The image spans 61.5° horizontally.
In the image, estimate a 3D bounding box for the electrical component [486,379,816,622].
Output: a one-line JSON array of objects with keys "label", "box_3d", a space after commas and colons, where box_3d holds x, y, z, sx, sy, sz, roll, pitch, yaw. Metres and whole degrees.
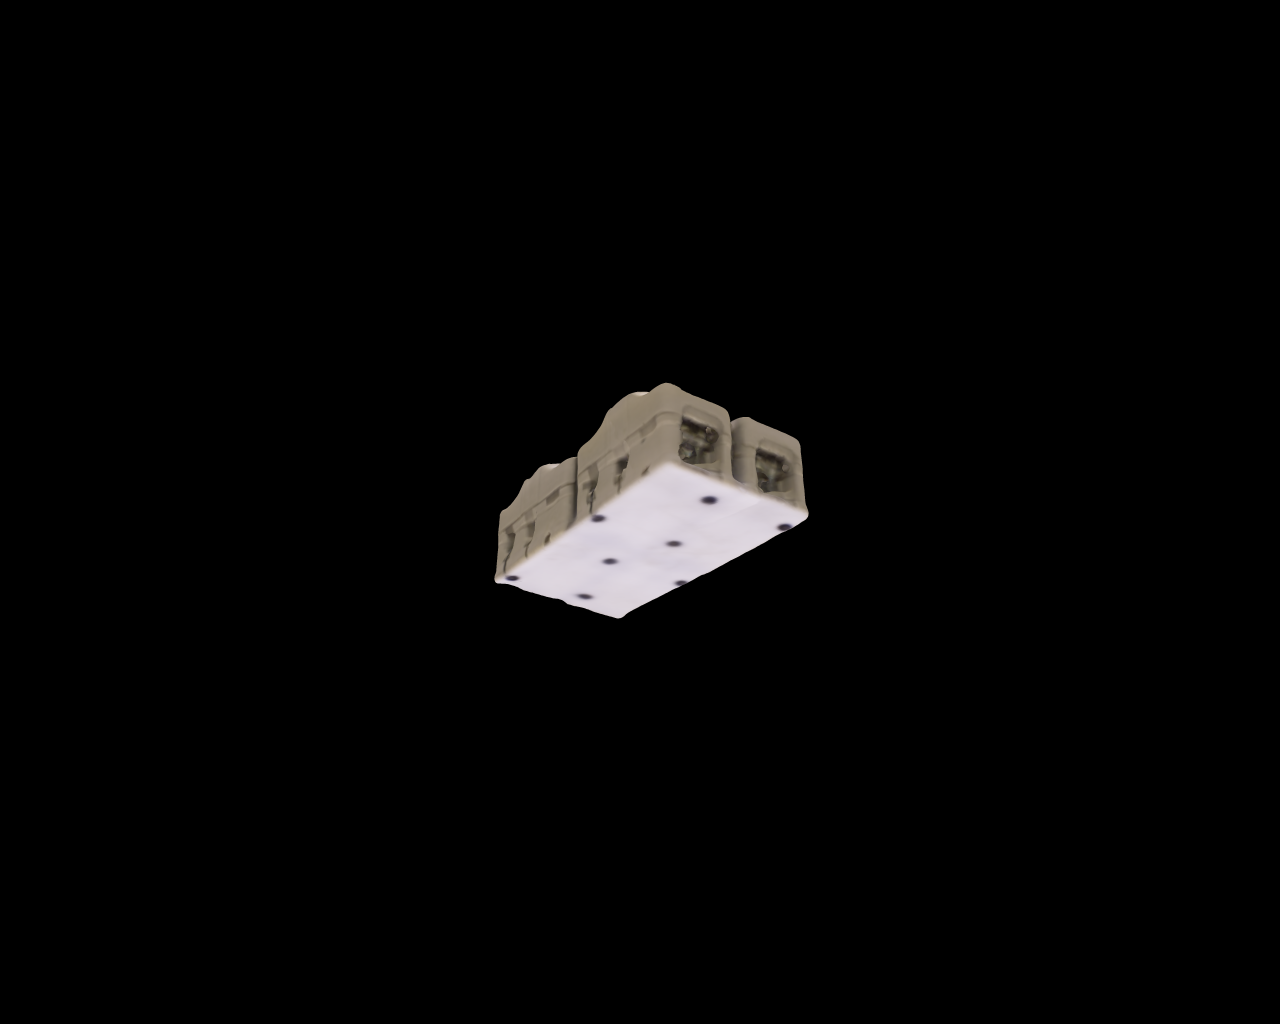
[{"label": "electrical component", "box_3d": [0.001, -0.003, 0.650, 0.105, 0.060, 0.186, 19, -34, -31]}]
